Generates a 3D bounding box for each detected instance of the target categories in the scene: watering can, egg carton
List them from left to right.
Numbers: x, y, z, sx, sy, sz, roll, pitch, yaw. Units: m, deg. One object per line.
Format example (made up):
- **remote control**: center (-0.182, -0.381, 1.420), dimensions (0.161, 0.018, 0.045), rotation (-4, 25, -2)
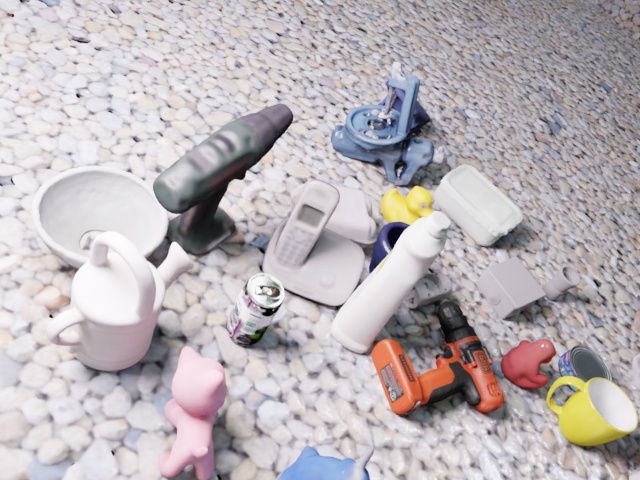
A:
- **watering can**: center (-0.226, 0.058, 0.659), dimensions (0.101, 0.194, 0.173), rotation (30, 46, -2)
- **egg carton**: center (0.022, -0.040, 0.958), dimensions (0.151, 0.069, 0.107), rotation (9, 50, -21)

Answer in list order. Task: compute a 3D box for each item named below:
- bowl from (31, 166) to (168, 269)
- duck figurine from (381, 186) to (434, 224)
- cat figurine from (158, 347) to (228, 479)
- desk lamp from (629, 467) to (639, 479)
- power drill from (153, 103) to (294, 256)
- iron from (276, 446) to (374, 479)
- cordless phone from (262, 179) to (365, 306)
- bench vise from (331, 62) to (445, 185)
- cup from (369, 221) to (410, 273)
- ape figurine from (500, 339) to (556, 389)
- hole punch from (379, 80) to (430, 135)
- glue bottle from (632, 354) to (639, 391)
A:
- **bowl**: center (-0.293, -0.016, 0.769), dimensions (0.168, 0.074, 0.167), rotation (15, 48, -16)
- **duck figurine**: center (0.166, -0.063, 1.040), dimensions (0.104, 0.086, 0.078), rotation (47, 47, 14)
- **cat figurine**: center (-0.137, 0.192, 0.648), dimensions (0.067, 0.117, 0.127), rotation (8, 50, -21)
- **desk lamp**: center (0.561, 0.331, 0.830), dimensions (0.118, 0.213, 0.203), rotation (-10, 58, -33)
- **power drill**: center (-0.142, -0.081, 0.809), dimensions (0.075, 0.208, 0.230), rotation (40, 46, 9)
- **iron**: center (-0.015, 0.330, 0.581), dimensions (0.118, 0.141, 0.259), rotation (32, 45, 1)
- **cordless phone**: center (0.008, 0.003, 0.833), dimensions (0.148, 0.185, 0.094), rotation (22, 46, -10)
- **bench vise**: center (0.148, -0.221, 1.068), dimensions (0.208, 0.219, 0.121), rotation (10, 49, -20)
- **cup**: center (0.120, 0.042, 0.923), dimensions (0.092, 0.095, 0.117), rotation (17, 47, -14)
- **ape figurine**: center (0.340, 0.191, 0.916), dimensions (0.076, 0.092, 0.078), rotation (17, 47, -14)
- **hole punch**: center (0.182, -0.288, 1.232), dimensions (0.101, 0.091, 0.108), rotation (-20, 64, -38)
- **glue bottle**: center (0.622, 0.202, 0.997), dimensions (0.037, 0.173, 0.078), rotation (29, 46, -2)
